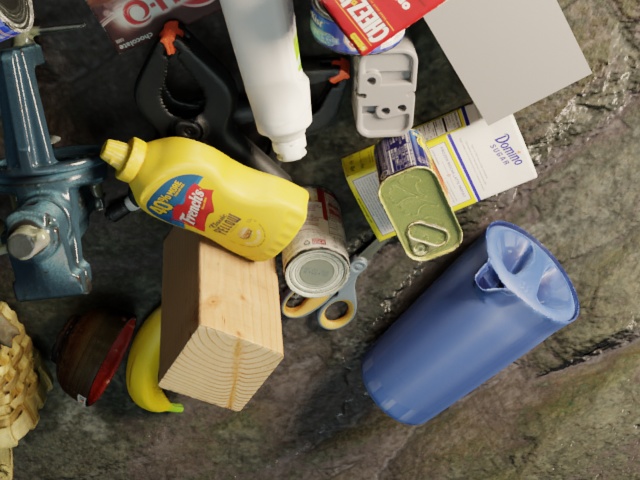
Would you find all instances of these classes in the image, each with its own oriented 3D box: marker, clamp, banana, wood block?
[{"bbox_3d":[-0.168,-0.050,1.085,0.121,0.020,0.020,-27,128,16],"label":"marker"},{"bbox_3d":[-0.127,-0.107,0.995,0.165,0.036,0.210,-8,134,11],"label":"clamp"},{"bbox_3d":[-0.048,-0.124,1.023,0.120,0.039,0.172,31,120,-30],"label":"clamp"},{"bbox_3d":[-0.192,0.140,1.239,0.069,0.037,0.198,-20,140,-28],"label":"banana"},{"bbox_3d":[-0.100,0.054,1.059,0.090,0.206,0.091,22,124,-23],"label":"wood block"}]

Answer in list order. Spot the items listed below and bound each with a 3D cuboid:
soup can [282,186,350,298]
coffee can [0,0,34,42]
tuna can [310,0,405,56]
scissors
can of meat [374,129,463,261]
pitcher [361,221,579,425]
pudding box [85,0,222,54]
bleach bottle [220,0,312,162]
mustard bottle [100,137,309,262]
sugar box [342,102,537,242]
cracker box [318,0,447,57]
[{"bbox_3d":[-0.007,0.001,1.092,0.068,0.102,0.068,-3,131,-4],"label":"soup can"},{"bbox_3d":[-0.327,-0.197,0.889,0.140,0.103,0.102,-19,130,9],"label":"coffee can"},{"bbox_3d":[0.034,-0.198,0.936,0.086,0.086,0.034,-2,132,-5],"label":"tuna can"},{"bbox_3d":[0.047,0.040,1.189,0.202,0.016,0.096,-31,128,19],"label":"scissors"},{"bbox_3d":[0.091,-0.045,1.016,0.057,0.084,0.102,-22,122,11],"label":"can of meat"},{"bbox_3d":[0.164,0.101,1.191,0.149,0.145,0.243,34,124,-16],"label":"pitcher"},{"bbox_3d":[-0.146,-0.225,0.925,0.113,0.039,0.090,-20,131,11],"label":"pudding box"},{"bbox_3d":[-0.048,-0.180,0.909,0.068,0.102,0.251,-6,121,9],"label":"bleach bottle"},{"bbox_3d":[-0.113,-0.047,0.989,0.191,0.058,0.096,24,141,-22],"label":"mustard bottle"},{"bbox_3d":[0.120,-0.073,1.080,0.176,0.048,0.093,-23,126,10],"label":"sugar box"},{"bbox_3d":[0.094,-0.262,0.836,0.214,0.164,0.072,-31,124,19],"label":"cracker box"}]
